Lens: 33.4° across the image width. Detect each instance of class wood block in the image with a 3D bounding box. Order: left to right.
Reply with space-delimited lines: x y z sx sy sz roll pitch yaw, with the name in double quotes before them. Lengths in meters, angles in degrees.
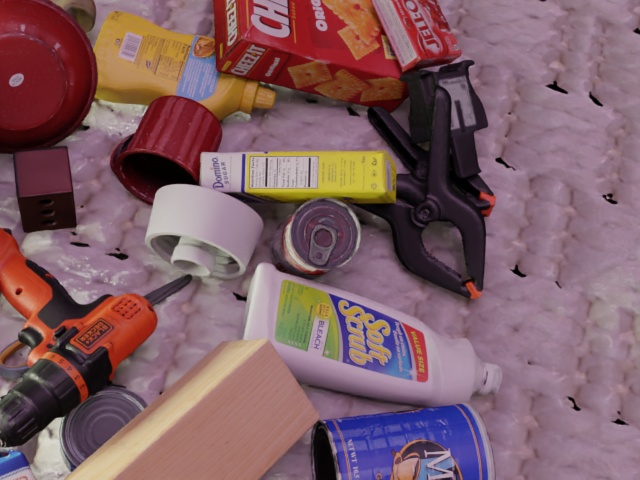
"wood block" -0.111 0.182 0.902 0.205 0.090 0.091 -41 106 -31

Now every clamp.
"clamp" 0.105 -0.076 1.128 0.171 0.039 0.120 17 68 0
"clamp" 0.110 -0.038 1.071 0.165 0.036 0.210 -39 91 11

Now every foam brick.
"foam brick" -0.263 -0.047 1.021 0.053 0.078 0.051 -8 66 -13

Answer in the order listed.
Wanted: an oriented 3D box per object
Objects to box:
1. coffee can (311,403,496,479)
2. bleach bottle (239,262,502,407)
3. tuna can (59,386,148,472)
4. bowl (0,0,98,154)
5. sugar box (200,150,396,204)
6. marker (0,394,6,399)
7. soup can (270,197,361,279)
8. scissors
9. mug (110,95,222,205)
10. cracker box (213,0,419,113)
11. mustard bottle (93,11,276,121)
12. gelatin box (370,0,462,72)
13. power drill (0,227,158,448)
"coffee can" 0.071 0.203 0.946 0.140 0.103 0.103 -4 65 -13
"bleach bottle" 0.051 0.100 1.018 0.250 0.068 0.102 14 61 -7
"tuna can" -0.188 0.174 0.949 0.086 0.034 0.086 4 63 -9
"bowl" -0.293 -0.156 1.028 0.162 0.055 0.162 -5 108 -16
"sugar box" -0.019 -0.058 1.022 0.176 0.093 0.048 -2 85 10
"marker" -0.267 0.142 0.958 0.121 0.020 0.020 -18 69 -18
"soup can" -0.007 0.001 1.023 0.068 0.102 0.068 2 81 -14
"scissors" -0.195 0.093 0.984 0.201 0.016 0.096 -19 46 -19
"mug" -0.156 -0.088 1.064 0.117 0.093 0.081 -3 52 29
"cracker box" -0.004 -0.240 1.136 0.213 0.072 0.164 10 61 -28
"mustard bottle" -0.140 -0.172 1.117 0.191 0.058 0.096 15 63 -3
"gelatin box" 0.102 -0.225 1.128 0.073 0.030 0.089 -16 78 -43
"power drill" -0.265 0.079 0.937 0.188 0.057 0.184 32 48 18
